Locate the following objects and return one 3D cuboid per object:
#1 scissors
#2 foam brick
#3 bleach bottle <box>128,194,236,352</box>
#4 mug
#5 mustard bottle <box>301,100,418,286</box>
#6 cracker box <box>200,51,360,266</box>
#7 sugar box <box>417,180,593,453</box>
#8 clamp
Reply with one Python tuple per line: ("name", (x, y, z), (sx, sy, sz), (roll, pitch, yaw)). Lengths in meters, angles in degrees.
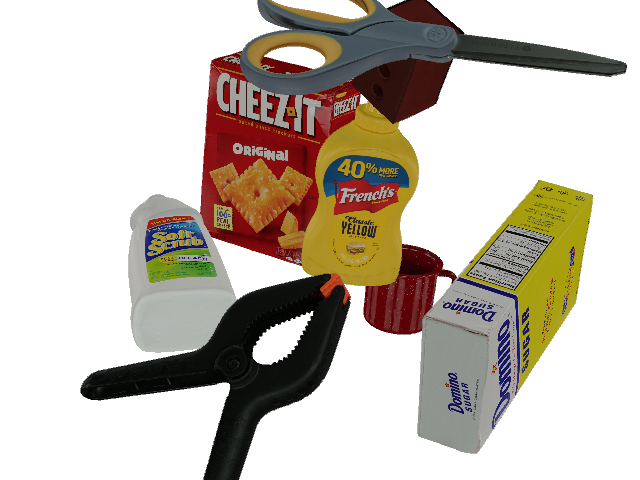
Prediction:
("scissors", (0.045, -0.092, 0.552), (0.202, 0.096, 0.016), (24, -32, 23))
("foam brick", (0.066, -0.140, 0.827), (0.051, 0.053, 0.078), (-30, -26, -31))
("bleach bottle", (-0.156, 0.018, 1.083), (0.102, 0.068, 0.251), (-4, 28, -16))
("mug", (0.107, 0.059, 1.270), (0.117, 0.081, 0.093), (2, 23, -9))
("mustard bottle", (0.041, -0.052, 1.000), (0.096, 0.192, 0.058), (8, 28, -3))
("cracker box", (-0.051, -0.090, 1.214), (0.164, 0.214, 0.072), (18, 26, 24))
("sugar box", (0.118, 0.043, 0.664), (0.048, 0.093, 0.176), (16, 37, 24))
("clamp", (-0.068, 0.095, 0.785), (0.165, 0.210, 0.036), (37, -13, 29))
